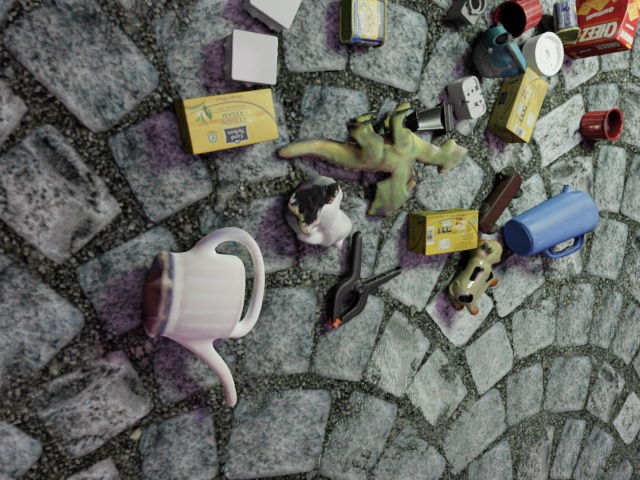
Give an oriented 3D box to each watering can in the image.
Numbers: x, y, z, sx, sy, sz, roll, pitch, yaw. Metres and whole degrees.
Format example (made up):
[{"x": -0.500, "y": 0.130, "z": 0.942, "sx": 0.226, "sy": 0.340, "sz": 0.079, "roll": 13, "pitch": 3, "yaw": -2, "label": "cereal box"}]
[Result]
[{"x": -0.215, "y": 0.145, "z": 0.945, "sx": 0.224, "sy": 0.104, "sz": 0.347, "roll": 8, "pitch": 93, "yaw": -30, "label": "watering can"}]

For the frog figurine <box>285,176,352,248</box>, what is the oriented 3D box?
[{"x": 0.003, "y": -0.054, "z": 1.066, "sx": 0.157, "sy": 0.123, "sz": 0.139, "roll": 43, "pitch": 63, "yaw": -65, "label": "frog figurine"}]

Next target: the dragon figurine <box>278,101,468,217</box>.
[{"x": 0.128, "y": -0.157, "z": 1.116, "sx": 0.412, "sy": 0.124, "sz": 0.239, "roll": -20, "pitch": 114, "yaw": -9, "label": "dragon figurine"}]
